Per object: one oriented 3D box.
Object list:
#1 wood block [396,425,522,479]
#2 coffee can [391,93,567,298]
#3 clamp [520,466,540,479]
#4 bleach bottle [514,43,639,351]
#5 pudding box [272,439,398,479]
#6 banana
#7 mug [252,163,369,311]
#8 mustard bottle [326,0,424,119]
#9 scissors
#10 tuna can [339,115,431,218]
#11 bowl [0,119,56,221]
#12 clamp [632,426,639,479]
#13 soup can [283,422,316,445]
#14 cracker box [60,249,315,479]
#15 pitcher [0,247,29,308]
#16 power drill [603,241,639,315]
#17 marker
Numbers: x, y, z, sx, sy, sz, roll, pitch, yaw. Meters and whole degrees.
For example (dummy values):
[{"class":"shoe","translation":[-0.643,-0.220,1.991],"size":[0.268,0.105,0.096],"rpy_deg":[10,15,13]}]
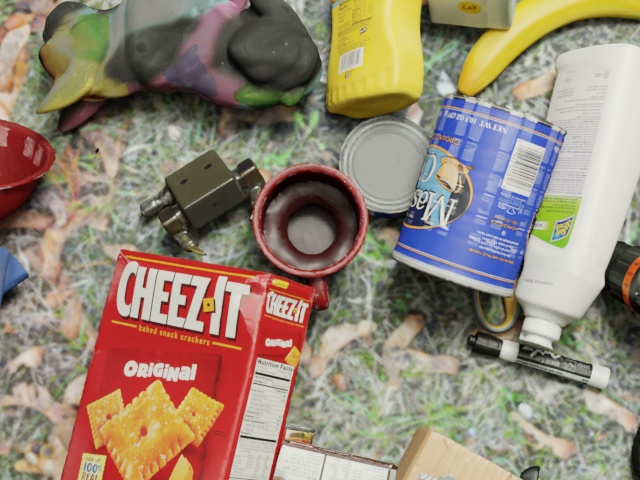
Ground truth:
[{"class":"wood block","translation":[0.073,0.260,0.847],"size":[0.091,0.090,0.206],"rpy_deg":[29,83,3]},{"class":"coffee can","translation":[0.127,-0.036,0.861],"size":[0.103,0.103,0.140],"rpy_deg":[18,94,3]},{"class":"clamp","translation":[0.180,0.284,0.861],"size":[0.120,0.039,0.171],"rpy_deg":[29,89,25]},{"class":"bleach bottle","translation":[0.210,-0.033,0.883],"size":[0.068,0.103,0.251],"rpy_deg":[22,82,-25]},{"class":"pudding box","translation":[0.003,0.214,0.798],"size":[0.090,0.039,0.113],"rpy_deg":[11,81,12]},{"class":"banana","translation":[0.205,-0.189,0.938],"size":[0.197,0.037,0.069],"rpy_deg":[-19,81,-2]},{"class":"mug","translation":[-0.006,0.001,0.889],"size":[0.093,0.081,0.117],"rpy_deg":[-10,82,-1]},{"class":"mustard bottle","translation":[0.049,-0.206,0.916],"size":[0.058,0.096,0.191],"rpy_deg":[8,79,-34]},{"class":"scissors","translation":[0.180,-0.016,0.924],"size":[0.096,0.016,0.202],"rpy_deg":[10,82,0]},{"class":"tuna can","translation":[0.059,-0.062,0.922],"size":[0.086,0.034,0.086],"rpy_deg":[0,82,0]},{"class":"bowl","translation":[-0.303,-0.052,0.884],"size":[0.162,0.162,0.055],"rpy_deg":[11,116,2]},{"class":"clamp","translation":[0.298,0.212,0.879],"size":[0.164,0.036,0.210],"rpy_deg":[-9,83,0]},{"class":"soup can","translation":[-0.046,0.197,0.868],"size":[0.068,0.068,0.102],"rpy_deg":[11,82,2]},{"class":"cracker box","translation":[-0.109,0.124,0.843],"size":[0.164,0.072,0.213],"rpy_deg":[8,81,35]},{"class":"pitcher","translation":[-0.340,0.111,0.852],"size":[0.149,0.145,0.243],"rpy_deg":[5,84,16]},{"class":"power drill","translation":[0.303,-0.020,0.841],"size":[0.057,0.185,0.188],"rpy_deg":[21,97,-36]},{"class":"marker","translation":[0.184,0.101,0.905],"size":[0.121,0.020,0.020],"rpy_deg":[16,82,3]}]
